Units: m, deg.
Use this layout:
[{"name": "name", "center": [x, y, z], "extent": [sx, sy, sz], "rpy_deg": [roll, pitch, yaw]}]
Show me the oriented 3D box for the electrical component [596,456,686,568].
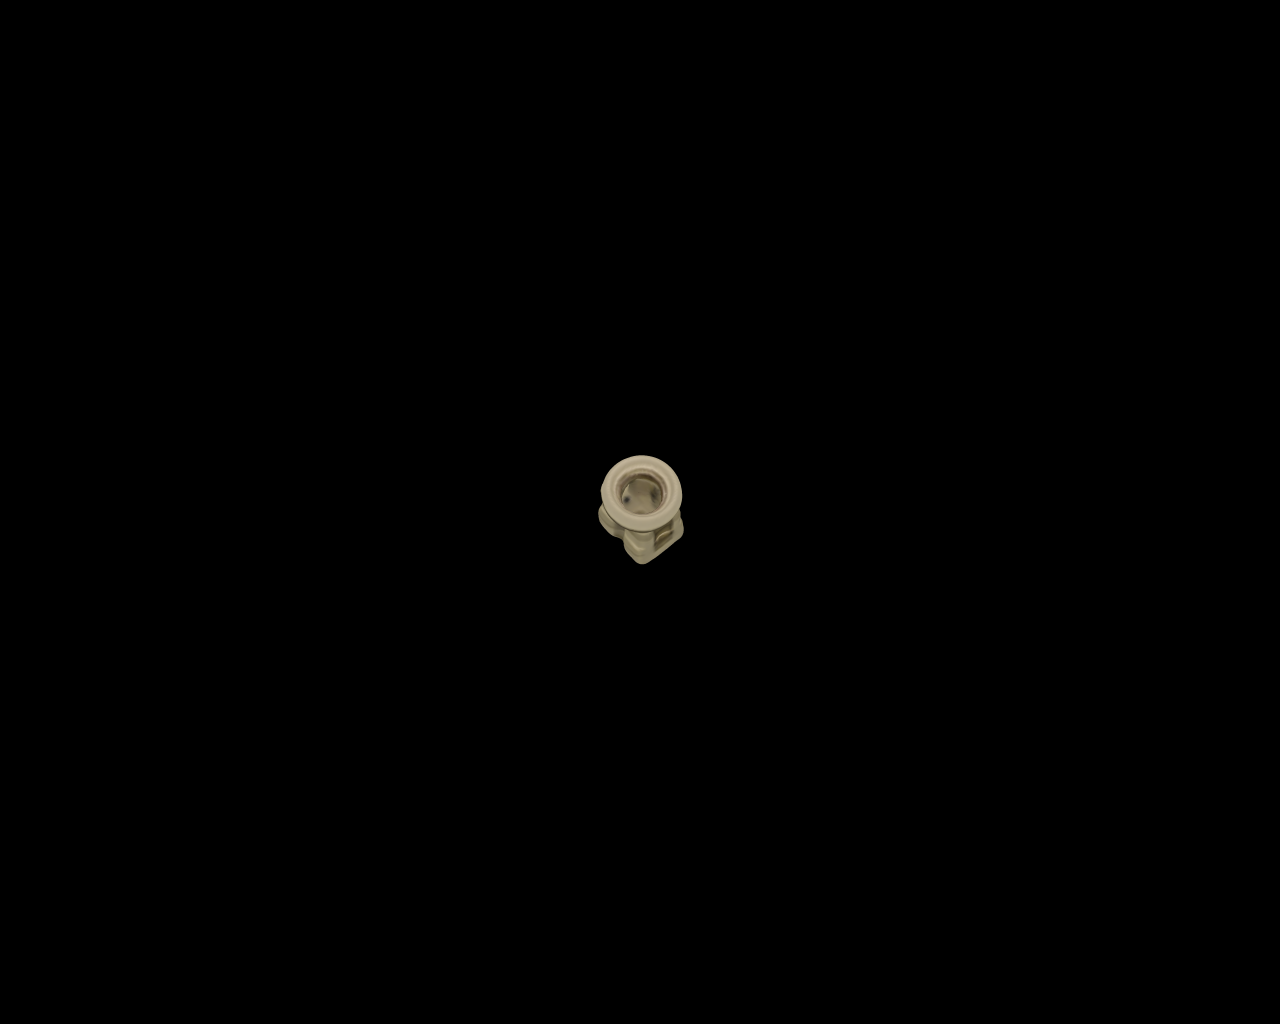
[{"name": "electrical component", "center": [0.001, -0.003, 0.650], "extent": [0.048, 0.066, 0.055], "rpy_deg": [-38, -19, -16]}]
